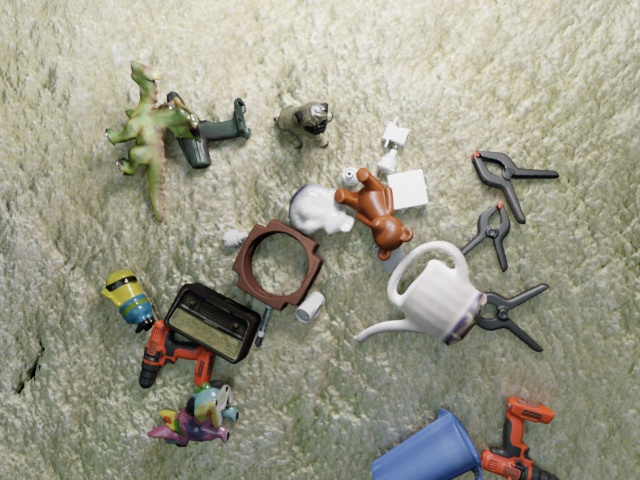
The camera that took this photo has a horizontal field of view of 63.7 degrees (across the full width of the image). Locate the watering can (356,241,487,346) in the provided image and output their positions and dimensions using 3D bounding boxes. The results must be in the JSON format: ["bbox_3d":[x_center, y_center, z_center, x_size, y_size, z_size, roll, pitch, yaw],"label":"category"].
[{"bbox_3d":[0.252,0.170,1.245,0.226,0.343,0.105,37,19,14],"label":"watering can"}]

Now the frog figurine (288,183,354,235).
[{"bbox_3d":[0.004,-0.066,1.306,0.161,0.139,0.120,36,-18,20],"label":"frog figurine"}]

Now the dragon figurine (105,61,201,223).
[{"bbox_3d":[-0.418,-0.264,1.355,0.241,0.407,0.124,-17,11,28],"label":"dragon figurine"}]
